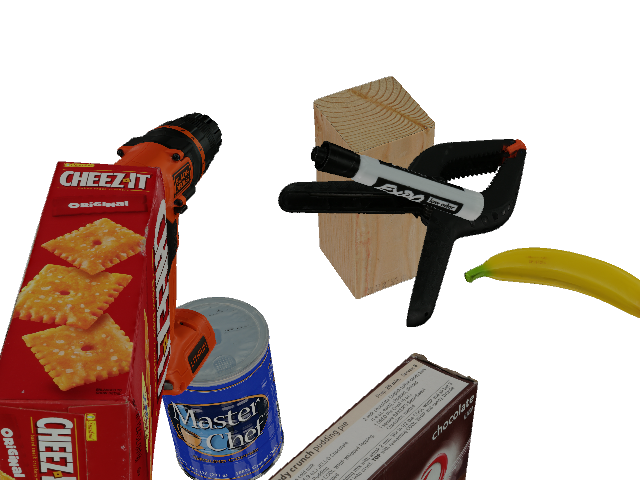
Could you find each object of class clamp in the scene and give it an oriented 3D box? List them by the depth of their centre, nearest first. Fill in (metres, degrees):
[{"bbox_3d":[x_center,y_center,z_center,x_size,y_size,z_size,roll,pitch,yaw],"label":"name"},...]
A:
[{"bbox_3d":[0.094,-0.021,0.854,0.209,0.036,0.165,-23,54,-24],"label":"clamp"}]

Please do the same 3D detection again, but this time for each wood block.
[{"bbox_3d":[0.054,-0.051,1.091,0.090,0.206,0.091,-20,48,-17],"label":"wood block"}]

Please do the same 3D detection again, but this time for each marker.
[{"bbox_3d":[0.048,-0.037,0.662,0.121,0.020,0.020,17,-7,-26],"label":"marker"}]

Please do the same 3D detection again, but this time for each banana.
[{"bbox_3d":[0.246,0.040,1.052,0.198,0.037,0.069,10,46,26],"label":"banana"}]

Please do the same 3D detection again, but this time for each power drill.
[{"bbox_3d":[-0.116,0.007,0.809,0.057,0.188,0.184,4,23,15],"label":"power drill"}]

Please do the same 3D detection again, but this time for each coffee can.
[{"bbox_3d":[-0.090,0.135,0.950,0.103,0.140,0.103,-3,39,3],"label":"coffee can"}]

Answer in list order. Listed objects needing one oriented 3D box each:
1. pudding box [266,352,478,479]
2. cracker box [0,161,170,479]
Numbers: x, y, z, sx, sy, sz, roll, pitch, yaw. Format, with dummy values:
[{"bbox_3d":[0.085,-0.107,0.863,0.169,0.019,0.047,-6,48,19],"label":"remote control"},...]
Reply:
[{"bbox_3d":[0.021,0.114,0.456,0.039,0.090,0.113,24,40,29],"label":"pudding box"},{"bbox_3d":[-0.124,0.078,0.593,0.072,0.164,0.213,2,33,-4],"label":"cracker box"}]
